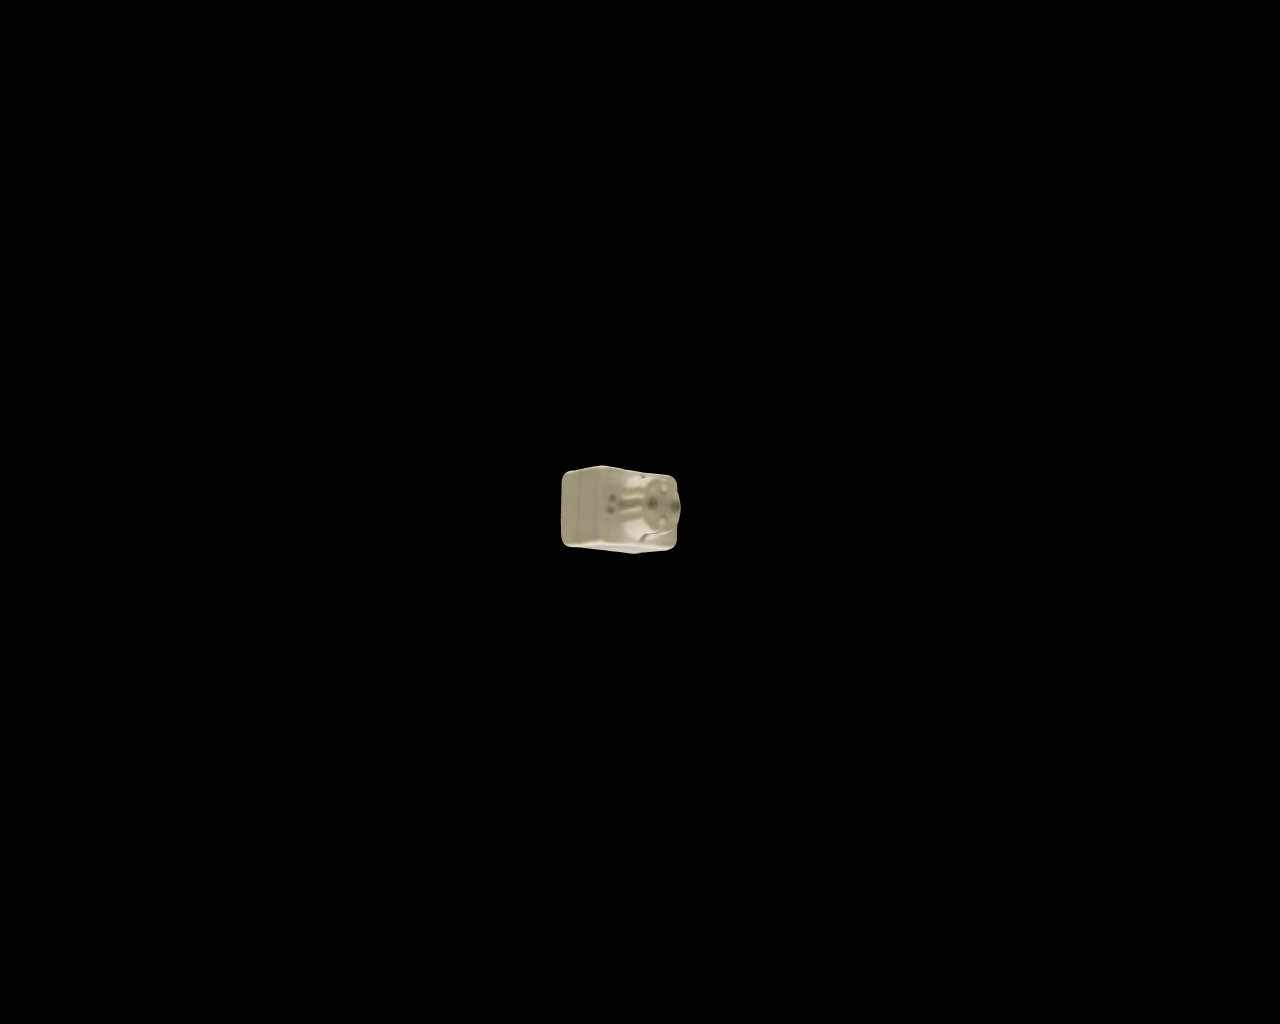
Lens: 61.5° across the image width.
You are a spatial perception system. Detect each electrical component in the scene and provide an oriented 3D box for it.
[{"bbox_3d":[0.001,-0.003,0.650,0.066,0.047,0.076,8,-11,-43],"label":"electrical component"}]
